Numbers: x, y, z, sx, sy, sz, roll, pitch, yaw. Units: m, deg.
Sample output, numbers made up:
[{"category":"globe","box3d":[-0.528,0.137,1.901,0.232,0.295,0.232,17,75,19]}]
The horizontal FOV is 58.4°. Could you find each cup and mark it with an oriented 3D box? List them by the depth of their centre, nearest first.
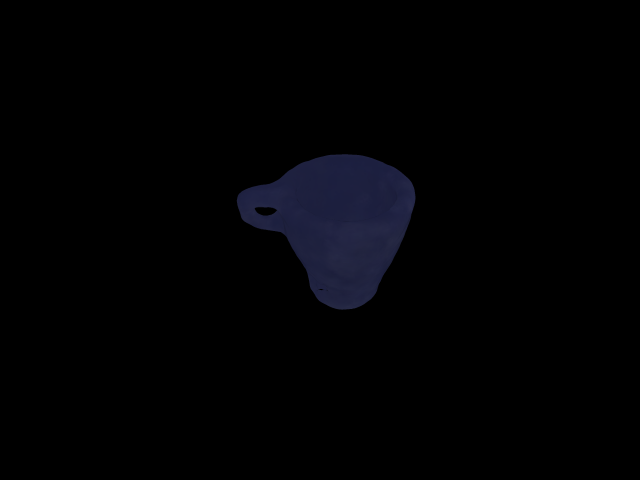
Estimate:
[{"category":"cup","box3d":[0.004,0.001,0.400,0.117,0.095,0.091,0,39,0]}]
